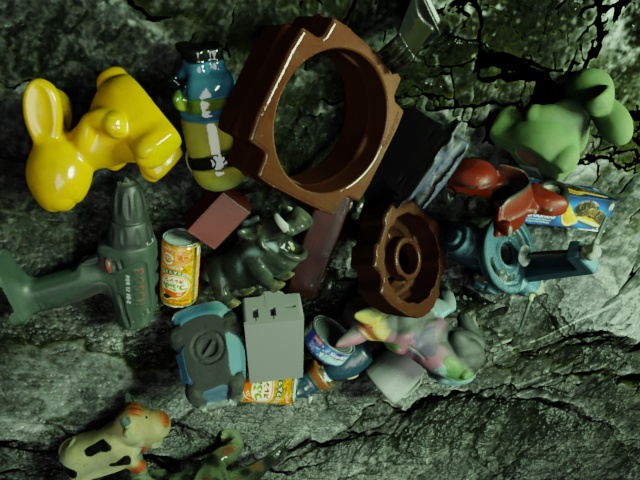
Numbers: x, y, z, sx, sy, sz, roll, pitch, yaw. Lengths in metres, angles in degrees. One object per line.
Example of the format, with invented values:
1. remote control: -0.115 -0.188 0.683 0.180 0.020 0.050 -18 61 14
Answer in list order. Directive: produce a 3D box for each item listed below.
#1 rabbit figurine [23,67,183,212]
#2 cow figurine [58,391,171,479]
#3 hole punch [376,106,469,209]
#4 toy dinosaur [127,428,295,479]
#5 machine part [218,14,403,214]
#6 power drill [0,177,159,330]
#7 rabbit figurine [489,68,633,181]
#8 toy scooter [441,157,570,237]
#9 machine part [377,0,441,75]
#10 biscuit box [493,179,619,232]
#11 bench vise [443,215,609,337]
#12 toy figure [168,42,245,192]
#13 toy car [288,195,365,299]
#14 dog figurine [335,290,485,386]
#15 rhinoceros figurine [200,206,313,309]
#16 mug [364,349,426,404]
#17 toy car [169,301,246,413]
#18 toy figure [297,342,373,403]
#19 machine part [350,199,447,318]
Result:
1. rabbit figurine: -0.265 -0.111 0.615 0.173 0.122 0.162 -42 105 -7
2. cow figurine: -0.340 0.332 0.894 0.195 0.086 0.127 -22 123 4
3. hole punch: 0.151 -0.109 0.754 0.092 0.116 0.142 23 112 -35
4. toy dinosaur: -0.229 0.446 0.927 0.405 0.192 0.131 -15 125 -5
5. machine part: -0.007 -0.149 0.657 0.201 0.087 0.201 23 93 -44
6. power drill: -0.325 0.030 0.728 0.207 0.086 0.231 -14 125 -16
7. rabbit figurine: 0.351 -0.178 0.757 0.121 0.159 0.170 40 89 -20
8. toy scooter: 0.243 -0.056 0.754 0.135 0.184 0.075 -41 137 -38
9. machine part: 0.112 -0.257 0.654 0.039 0.139 0.084 2 138 35
10. biscuit box: 0.376 -0.059 0.871 0.203 0.063 0.059 4 117 -18
11. bench vise: 0.313 0.038 0.808 0.223 0.241 0.129 39 64 -24
12. toy figure: -0.137 -0.146 0.662 0.082 0.089 0.179 -3 123 -5
13. toy car: -0.002 -0.002 0.806 0.089 0.053 0.202 15 117 -6
14. dog figurine: 0.138 0.156 0.869 0.219 0.192 0.108 1 133 -32
15. rhinoceros figurine: -0.086 0.020 0.769 0.190 0.073 0.112 -31 92 25
16. mug: 0.153 0.238 0.976 0.107 0.081 0.109 -43 117 1
17. toy car: -0.163 0.179 0.834 0.109 0.161 0.103 -16 166 -2
18. toy figure: 0.018 0.230 0.946 0.154 0.064 0.057 -30 161 9
19. machine part: 0.119 0.029 0.803 0.179 0.056 0.179 6 81 -43
